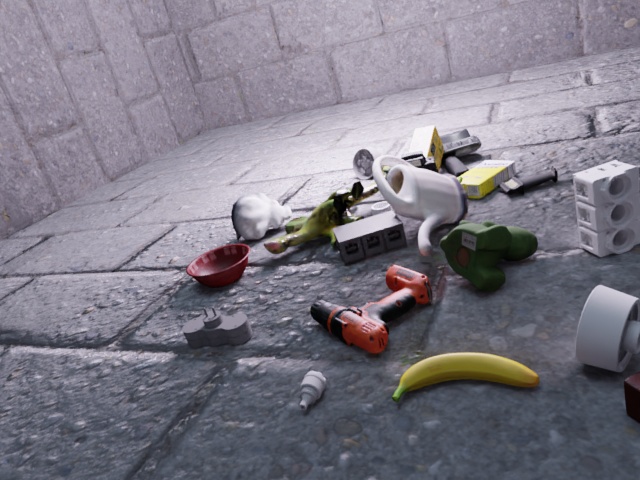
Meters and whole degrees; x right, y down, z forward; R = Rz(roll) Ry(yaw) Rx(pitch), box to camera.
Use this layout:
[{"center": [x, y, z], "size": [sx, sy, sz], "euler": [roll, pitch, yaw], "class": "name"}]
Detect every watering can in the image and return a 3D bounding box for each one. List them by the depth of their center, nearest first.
[{"center": [0.240, -0.078, 1.163], "size": [0.224, 0.102, 0.356], "euler": [8, 39, -25], "class": "watering can"}]

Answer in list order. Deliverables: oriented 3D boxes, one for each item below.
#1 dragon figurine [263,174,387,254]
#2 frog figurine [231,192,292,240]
[{"center": [0.004, -0.069, 1.371], "size": [0.241, 0.121, 0.417], "euler": [-7, 21, 40], "class": "dragon figurine"}, {"center": [-0.164, -0.066, 1.453], "size": [0.159, 0.120, 0.140], "euler": [-1, 58, 12], "class": "frog figurine"}]
